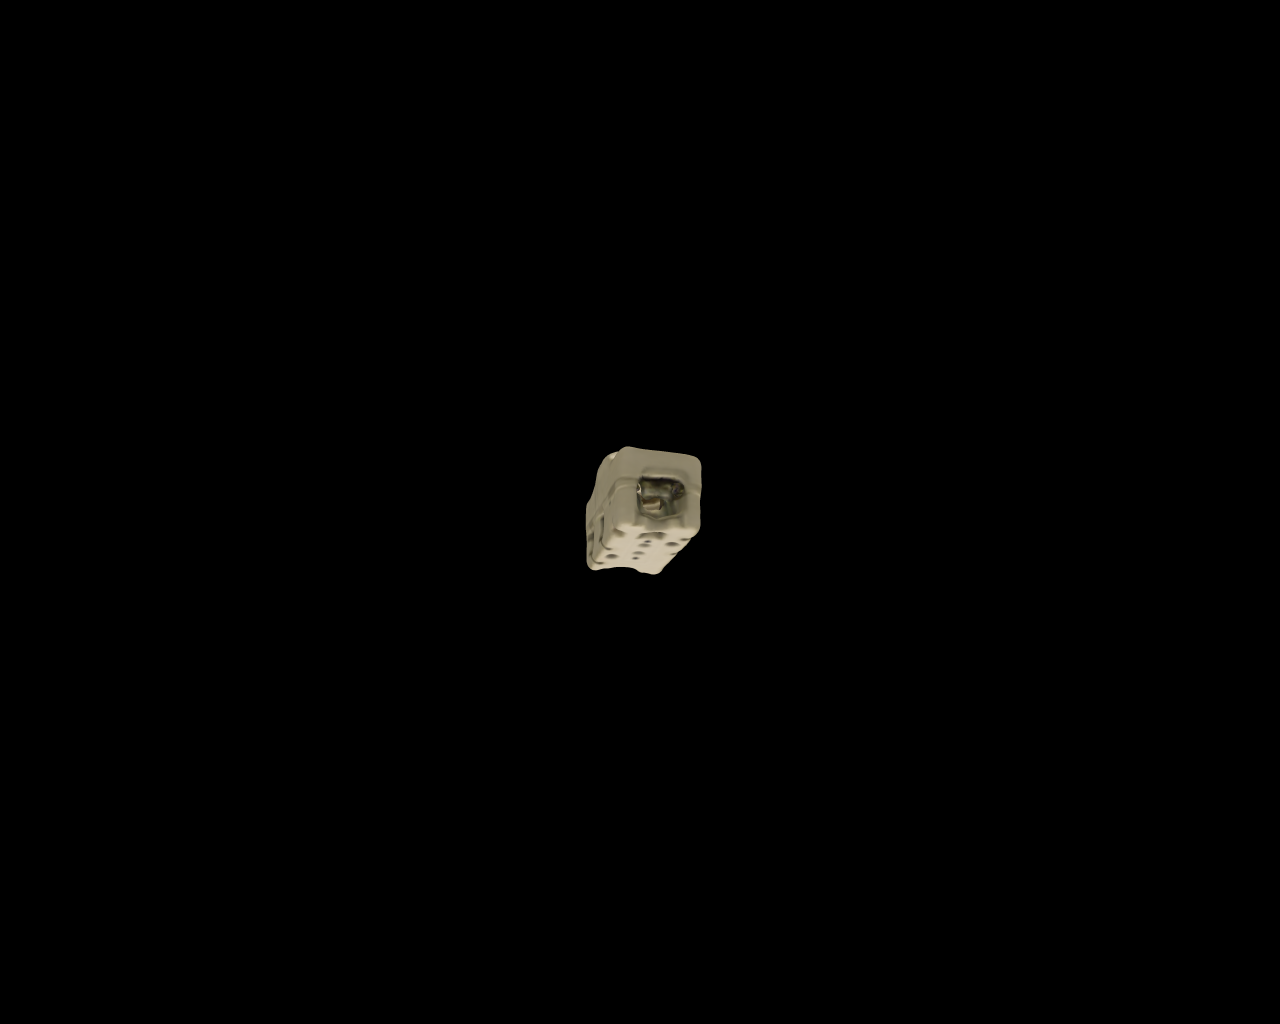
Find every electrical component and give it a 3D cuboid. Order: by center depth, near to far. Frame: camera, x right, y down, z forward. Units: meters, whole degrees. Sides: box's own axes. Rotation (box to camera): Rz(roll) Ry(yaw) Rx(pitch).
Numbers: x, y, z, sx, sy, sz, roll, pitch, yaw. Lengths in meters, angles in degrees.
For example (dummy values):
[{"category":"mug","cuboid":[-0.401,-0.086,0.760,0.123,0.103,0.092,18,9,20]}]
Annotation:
[{"category":"electrical component","cuboid":[0.001,-0.003,0.650,0.050,0.056,0.089,6,-23,-14]}]
